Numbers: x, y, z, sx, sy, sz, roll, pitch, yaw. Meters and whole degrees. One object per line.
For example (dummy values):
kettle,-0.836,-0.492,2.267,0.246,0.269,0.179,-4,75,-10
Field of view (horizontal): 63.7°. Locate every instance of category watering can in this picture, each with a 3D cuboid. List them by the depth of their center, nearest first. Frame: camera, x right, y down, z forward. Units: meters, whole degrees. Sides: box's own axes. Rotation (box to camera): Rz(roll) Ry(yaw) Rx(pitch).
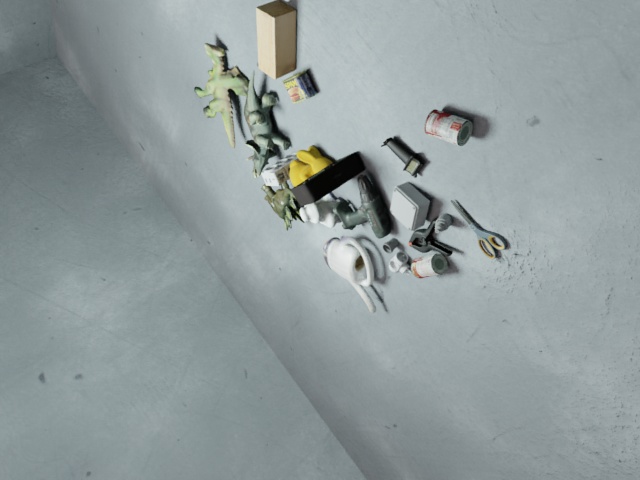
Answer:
watering can,0.121,0.119,1.972,0.226,0.105,0.340,27,140,42

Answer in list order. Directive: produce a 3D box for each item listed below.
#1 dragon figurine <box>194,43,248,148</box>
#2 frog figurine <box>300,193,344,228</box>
dragon figurine,-0.355,-0.563,2.003,0.242,0.124,0.405,-3,119,47
frog figurine,0.006,-0.094,1.871,0.139,0.161,0.120,43,150,20
